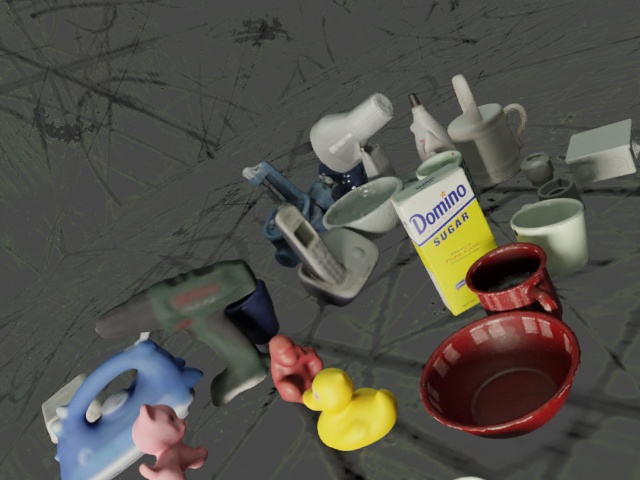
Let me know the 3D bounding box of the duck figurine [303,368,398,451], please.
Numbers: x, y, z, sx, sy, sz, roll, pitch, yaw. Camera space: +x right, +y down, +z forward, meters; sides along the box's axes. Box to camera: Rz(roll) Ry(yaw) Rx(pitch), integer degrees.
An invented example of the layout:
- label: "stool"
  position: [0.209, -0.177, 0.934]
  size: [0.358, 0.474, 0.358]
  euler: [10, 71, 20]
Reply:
- label: "duck figurine"
  position: [0.030, 0.182, 0.650]
  size: [0.104, 0.086, 0.077]
  euler: [-20, 24, 25]

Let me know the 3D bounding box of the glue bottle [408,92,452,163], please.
- label: "glue bottle"
  position: [0.218, -0.219, 1.156]
  size: [0.078, 0.173, 0.037]
  euler: [-11, 29, 41]

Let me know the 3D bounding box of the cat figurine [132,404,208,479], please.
- label: "cat figurine"
  position: [-0.204, 0.265, 0.731]
  size: [0.067, 0.118, 0.127]
  euler: [-29, 22, 6]

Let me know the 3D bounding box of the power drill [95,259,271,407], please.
- label: "power drill"
  position: [-0.176, 0.139, 0.846]
  size: [0.229, 0.209, 0.075]
  euler: [-33, 22, -4]

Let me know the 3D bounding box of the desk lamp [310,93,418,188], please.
- label: "desk lamp"
  position: [0.108, -0.182, 1.164]
  size: [0.202, 0.214, 0.118]
  euler: [-14, 27, 37]

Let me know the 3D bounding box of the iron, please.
- label: "iron"
  position: [-0.313, 0.253, 0.867]
  size: [0.259, 0.142, 0.118]
  euler: [-42, 24, -25]

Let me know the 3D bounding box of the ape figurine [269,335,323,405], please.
- label: "ape figurine"
  position: [-0.037, 0.166, 0.763]
  size: [0.078, 0.092, 0.076]
  euler: [-41, 24, -24]

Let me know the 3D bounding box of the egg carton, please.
- label: "egg carton"
  position: [-0.429, 0.302, 1.013]
  size: [0.107, 0.069, 0.149]
  euler: [-40, 23, -22]

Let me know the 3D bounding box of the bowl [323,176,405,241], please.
- label: "bowl"
  position: [0.093, -0.045, 1.074]
  size: [0.167, 0.075, 0.167]
  euler: [-26, 22, 12]

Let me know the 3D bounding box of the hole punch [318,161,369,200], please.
- label: "hole punch"
  position: [0.055, -0.154, 1.341]
  size: [0.101, 0.091, 0.108]
  euler: [-26, 22, 12]

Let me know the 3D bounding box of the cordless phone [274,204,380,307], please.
- label: "cordless phone"
  position: [0.009, 0.003, 0.930]
  size: [0.094, 0.185, 0.148]
  euler: [-14, 27, 37]

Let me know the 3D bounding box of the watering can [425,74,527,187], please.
- label: "watering can"
  position: [0.270, -0.196, 1.008]
  size: [0.173, 0.194, 0.100]
  euler: [-32, 22, -3]

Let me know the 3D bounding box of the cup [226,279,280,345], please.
- label: "cup"
  position: [-0.121, 0.130, 0.949]
  size: [0.117, 0.095, 0.092]
  euler: [-22, 24, 23]

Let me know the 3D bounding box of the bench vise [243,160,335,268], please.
- label: "bench vise"
  position: [-0.062, -0.082, 1.160]
  size: [0.121, 0.220, 0.208]
  euler: [-16, 26, 33]
